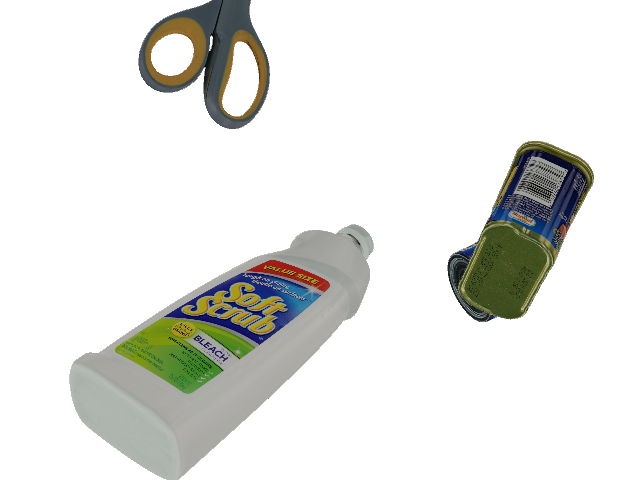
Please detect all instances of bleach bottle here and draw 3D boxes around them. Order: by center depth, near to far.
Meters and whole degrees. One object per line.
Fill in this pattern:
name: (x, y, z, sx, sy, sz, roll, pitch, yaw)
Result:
bleach bottle: (-0.051, 0.057, 0.758, 0.103, 0.068, 0.250, 28, 46, 25)

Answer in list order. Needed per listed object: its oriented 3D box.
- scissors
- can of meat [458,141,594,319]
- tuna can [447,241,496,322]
scissors: (-0.074, -0.171, 0.725, 0.096, 0.202, 0.016, 5, -20, -18)
can of meat: (0.142, -0.004, 0.749, 0.057, 0.083, 0.102, 26, -36, 9)
tuna can: (0.178, 0.047, 1.188, 0.033, 0.086, 0.086, -23, 8, -20)
